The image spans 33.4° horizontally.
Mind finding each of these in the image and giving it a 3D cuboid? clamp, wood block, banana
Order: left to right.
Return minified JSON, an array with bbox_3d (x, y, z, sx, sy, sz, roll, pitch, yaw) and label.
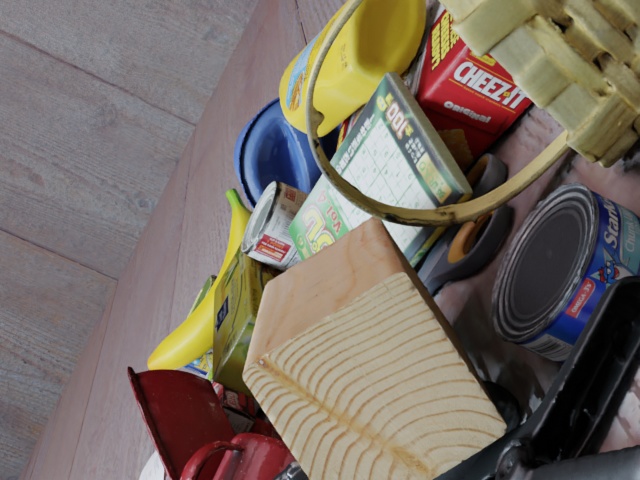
[{"bbox_3d":[-0.100,0.052,1.033,0.070,0.037,0.198,28,92,39],"label":"banana"},{"bbox_3d":[0.024,0.058,0.576,0.090,0.091,0.206,-32,7,5],"label":"wood block"},{"bbox_3d":[0.100,0.095,0.469,0.172,0.039,0.120,-51,9,41],"label":"clamp"}]

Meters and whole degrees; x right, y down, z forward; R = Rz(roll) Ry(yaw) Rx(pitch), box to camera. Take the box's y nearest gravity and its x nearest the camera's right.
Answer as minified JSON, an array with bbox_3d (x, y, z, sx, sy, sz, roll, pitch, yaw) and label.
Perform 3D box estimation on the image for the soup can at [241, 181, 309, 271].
[{"bbox_3d":[-0.006,0.001,0.887,0.069,0.102,0.068,-58,15,26],"label":"soup can"}]

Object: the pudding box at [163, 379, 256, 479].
[{"bbox_3d":[-0.098,0.176,0.932,0.113,0.039,0.090,-62,12,11],"label":"pudding box"}]

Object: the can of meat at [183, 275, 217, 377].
[{"bbox_3d":[-0.094,0.096,1.089,0.102,0.084,0.057,-64,13,4],"label":"can of meat"}]

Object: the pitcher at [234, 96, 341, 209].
[{"bbox_3d":[-0.020,-0.089,1.050,0.149,0.145,0.243,-34,10,-4],"label":"pitcher"}]

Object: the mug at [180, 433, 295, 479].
[{"bbox_3d":[-0.045,0.177,0.714,0.093,0.117,0.081,-10,49,52],"label":"mug"}]

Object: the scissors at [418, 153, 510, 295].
[{"bbox_3d":[0.073,0.037,0.713,0.202,0.016,0.096,-63,14,11],"label":"scissors"}]

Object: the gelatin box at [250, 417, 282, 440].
[{"bbox_3d":[-0.065,0.206,0.902,0.089,0.030,0.073,-56,14,31],"label":"gelatin box"}]

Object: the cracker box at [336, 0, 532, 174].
[{"bbox_3d":[0.088,-0.114,0.807,0.214,0.072,0.164,-49,22,45],"label":"cracker box"}]

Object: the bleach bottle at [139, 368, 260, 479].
[{"bbox_3d":[-0.089,0.155,1.017,0.251,0.068,0.102,-59,14,15],"label":"bleach bottle"}]

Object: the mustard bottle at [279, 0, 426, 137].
[{"bbox_3d":[0.013,-0.132,0.831,0.192,0.058,0.096,-29,41,64],"label":"mustard bottle"}]

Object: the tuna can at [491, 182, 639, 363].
[{"bbox_3d":[0.122,0.017,0.527,0.086,0.033,0.086,-58,15,25],"label":"tuna can"}]

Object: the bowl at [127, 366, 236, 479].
[{"bbox_3d":[-0.090,0.159,0.811,0.055,0.162,0.162,-25,11,-9],"label":"bowl"}]
